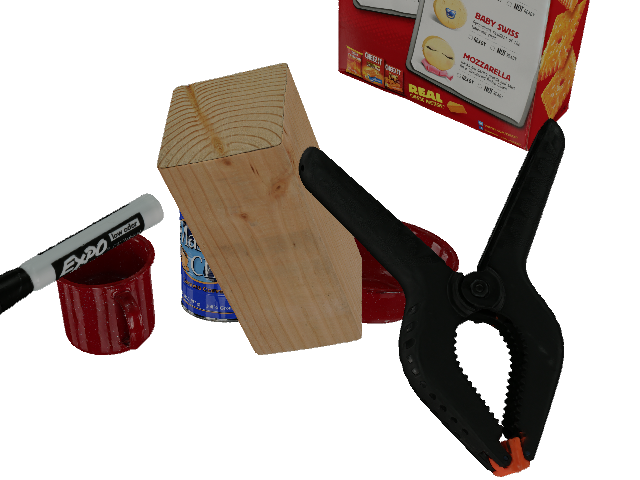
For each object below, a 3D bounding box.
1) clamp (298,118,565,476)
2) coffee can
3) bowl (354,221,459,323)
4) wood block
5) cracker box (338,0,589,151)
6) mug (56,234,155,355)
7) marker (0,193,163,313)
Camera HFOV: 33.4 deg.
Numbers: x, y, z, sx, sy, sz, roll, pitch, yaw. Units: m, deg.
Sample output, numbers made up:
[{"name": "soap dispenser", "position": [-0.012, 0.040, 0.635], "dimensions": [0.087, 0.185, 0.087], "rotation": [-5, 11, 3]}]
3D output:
[{"name": "clamp", "position": [0.074, 0.028, 0.608], "dimensions": [0.164, 0.210, 0.036], "rotation": [-2, -18, -10]}, {"name": "coffee can", "position": [-0.101, 0.003, 1.152], "dimensions": [0.103, 0.140, 0.103], "rotation": [1, 23, -1]}, {"name": "bowl", "position": [0.047, 0.033, 1.004], "dimensions": [0.162, 0.055, 0.162], "rotation": [5, 25, -2]}, {"name": "wood block", "position": [-0.037, -0.016, 0.797], "dimensions": [0.090, 0.091, 0.206], "rotation": [-10, -46, 14]}, {"name": "cracker box", "position": [0.096, -0.186, 0.711], "dimensions": [0.164, 0.214, 0.072], "rotation": [27, 50, 26]}, {"name": "mug", "position": [-0.184, 0.053, 0.945], "dimensions": [0.093, 0.081, 0.117], "rotation": [-21, 38, -28]}, {"name": "marker", "position": [-0.138, 0.007, 0.595], "dimensions": [0.020, 0.020, 0.120], "rotation": [0, 26, 47]}]
